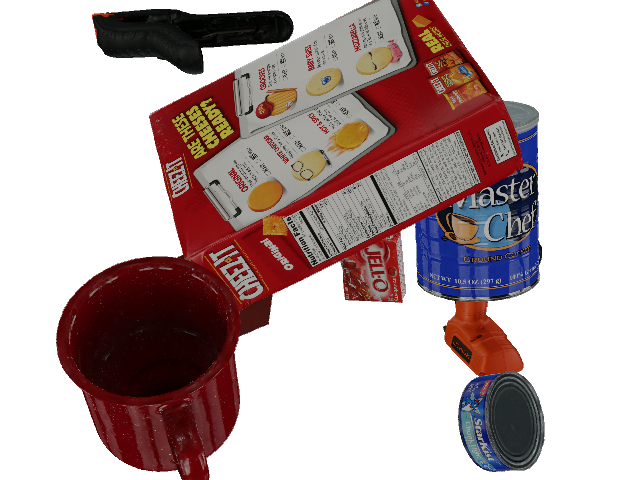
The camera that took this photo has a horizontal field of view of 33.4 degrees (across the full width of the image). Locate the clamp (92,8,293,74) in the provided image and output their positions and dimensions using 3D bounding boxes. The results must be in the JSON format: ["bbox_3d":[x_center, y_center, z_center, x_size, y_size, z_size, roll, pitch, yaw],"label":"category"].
[{"bbox_3d":[-0.109,-0.165,0.848,0.172,0.039,0.120,20,28,41],"label":"clamp"}]

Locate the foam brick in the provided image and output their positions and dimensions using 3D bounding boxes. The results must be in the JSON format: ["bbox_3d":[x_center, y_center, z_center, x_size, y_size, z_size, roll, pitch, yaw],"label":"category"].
[{"bbox_3d":[-0.088,0.045,0.966,0.078,0.051,0.052,29,33,35],"label":"foam brick"}]

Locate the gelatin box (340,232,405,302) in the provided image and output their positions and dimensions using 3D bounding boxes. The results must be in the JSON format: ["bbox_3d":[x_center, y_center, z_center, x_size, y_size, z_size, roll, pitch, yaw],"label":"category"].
[{"bbox_3d":[0.063,0.031,1.296,0.073,0.089,0.030,2,29,17],"label":"gelatin box"}]

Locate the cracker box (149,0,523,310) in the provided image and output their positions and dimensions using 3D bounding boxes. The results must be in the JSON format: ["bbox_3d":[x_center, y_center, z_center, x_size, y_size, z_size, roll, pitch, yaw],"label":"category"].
[{"bbox_3d":[0.005,-0.066,0.709,0.214,0.072,0.164,-27,42,5],"label":"cracker box"}]

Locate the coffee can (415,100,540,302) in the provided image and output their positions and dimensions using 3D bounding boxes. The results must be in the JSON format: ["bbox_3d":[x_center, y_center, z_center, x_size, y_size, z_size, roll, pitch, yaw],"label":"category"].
[{"bbox_3d":[0.126,-0.034,0.868,0.103,0.140,0.103,-4,20,1],"label":"coffee can"}]

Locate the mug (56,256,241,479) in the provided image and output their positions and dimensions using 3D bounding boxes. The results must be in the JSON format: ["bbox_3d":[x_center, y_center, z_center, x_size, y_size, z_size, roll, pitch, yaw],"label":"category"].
[{"bbox_3d":[-0.081,0.078,0.560,0.093,0.117,0.081,-19,-38,-15],"label":"mug"}]

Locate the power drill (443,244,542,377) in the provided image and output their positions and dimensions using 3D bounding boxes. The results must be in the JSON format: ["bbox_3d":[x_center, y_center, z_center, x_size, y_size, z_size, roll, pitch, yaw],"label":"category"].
[{"bbox_3d":[0.177,0.047,1.117,0.057,0.188,0.184,-10,25,-15],"label":"power drill"}]

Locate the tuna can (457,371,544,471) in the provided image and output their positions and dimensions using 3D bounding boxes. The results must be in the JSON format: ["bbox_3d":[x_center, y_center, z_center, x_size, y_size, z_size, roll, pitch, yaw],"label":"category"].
[{"bbox_3d":[0.158,0.159,0.935,0.034,0.086,0.085,-16,-11,42],"label":"tuna can"}]
